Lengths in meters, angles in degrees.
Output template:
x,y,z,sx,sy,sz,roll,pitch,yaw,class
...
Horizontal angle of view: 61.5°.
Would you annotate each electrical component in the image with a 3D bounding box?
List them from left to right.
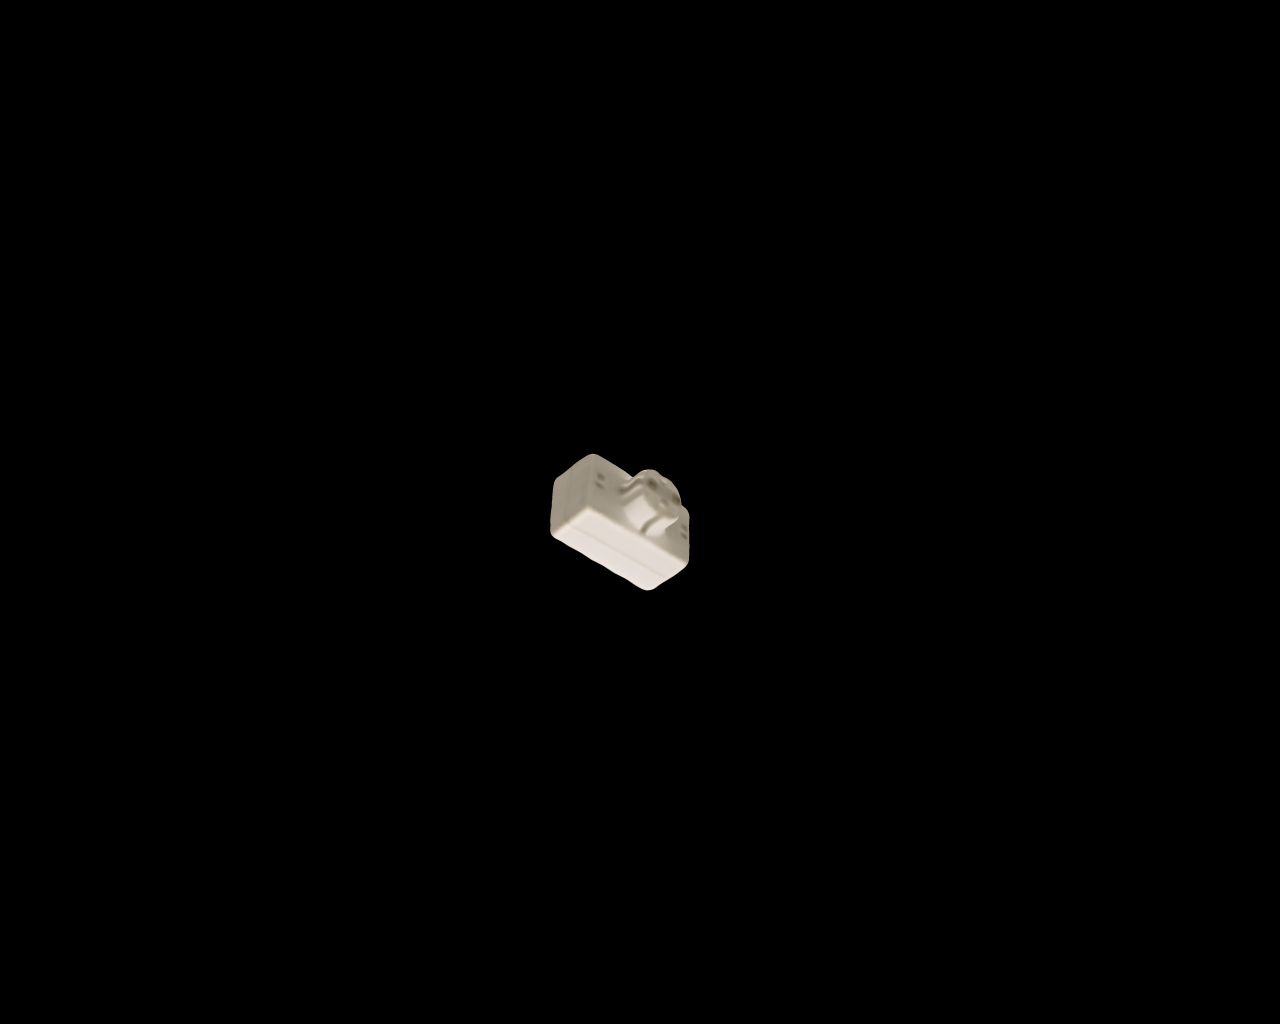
x,y,z,sx,sy,sz,roll,pitch,yaw,class
0.001,-0.003,0.650,0.083,0.047,0.075,31,-50,-30,electrical component
